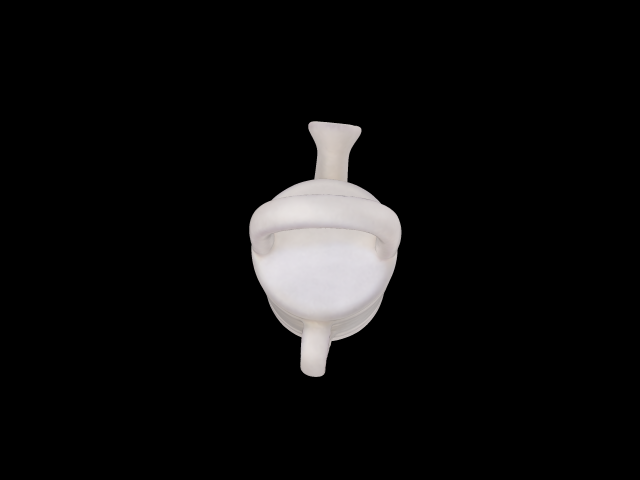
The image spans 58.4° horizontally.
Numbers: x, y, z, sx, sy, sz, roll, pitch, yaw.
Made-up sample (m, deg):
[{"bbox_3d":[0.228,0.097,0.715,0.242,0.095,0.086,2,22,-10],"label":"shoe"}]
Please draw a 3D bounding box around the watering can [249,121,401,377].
[{"bbox_3d":[0.001,0.001,0.400,0.101,0.194,0.173,-16,73,-5],"label":"watering can"}]
